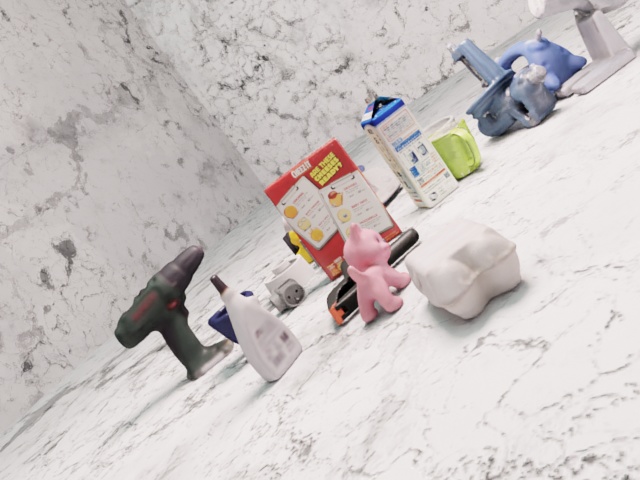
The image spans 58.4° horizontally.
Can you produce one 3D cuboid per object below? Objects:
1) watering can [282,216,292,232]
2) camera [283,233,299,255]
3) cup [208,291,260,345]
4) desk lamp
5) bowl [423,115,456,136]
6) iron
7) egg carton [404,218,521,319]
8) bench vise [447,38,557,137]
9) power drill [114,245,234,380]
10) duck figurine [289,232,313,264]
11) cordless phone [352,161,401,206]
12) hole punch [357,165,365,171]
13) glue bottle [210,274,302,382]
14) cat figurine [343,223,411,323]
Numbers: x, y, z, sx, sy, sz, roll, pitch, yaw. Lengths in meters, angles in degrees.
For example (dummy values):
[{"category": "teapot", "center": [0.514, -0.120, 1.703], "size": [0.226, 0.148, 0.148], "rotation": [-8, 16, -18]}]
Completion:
[{"category": "watering can", "center": [-0.005, -0.072, 1.280], "size": [0.173, 0.194, 0.100], "rotation": [-40, 11, -18]}, {"category": "camera", "center": [-0.031, -0.032, 1.448], "size": [0.137, 0.101, 0.143], "rotation": [-37, 11, -2]}, {"category": "cup", "center": [-0.139, 0.155, 1.005], "size": [0.117, 0.095, 0.092], "rotation": [-29, 13, 36]}, {"category": "desk lamp", "center": [0.502, -0.417, 1.078], "size": [0.203, 0.214, 0.118], "rotation": [-37, 11, -3]}, {"category": "bowl", "center": [0.268, -0.223, 1.378], "size": [0.167, 0.075, 0.167], "rotation": [-35, 11, 8]}, {"category": "iron", "center": [0.438, -0.360, 1.236], "size": [0.119, 0.141, 0.258], "rotation": [-39, 11, -11]}, {"category": "egg carton", "center": [0.159, 0.030, 0.655], "size": [0.107, 0.069, 0.150], "rotation": [-37, 11, -1]}, {"category": "bench vise", "center": [0.354, -0.322, 1.130], "size": [0.207, 0.220, 0.122], "rotation": [-23, 17, 51]}, {"category": "power drill", "center": [-0.265, 0.153, 1.108], "size": [0.230, 0.208, 0.075], "rotation": [-38, 11, -9]}, {"category": "duck figurine", "center": [-0.040, 0.005, 1.354], "size": [0.077, 0.086, 0.104], "rotation": [-35, 11, 10]}, {"category": "cordless phone", "center": [0.099, -0.160, 1.352], "size": [0.094, 0.185, 0.148], "rotation": [-26, 15, 44]}, {"category": "hole punch", "center": [0.089, -0.137, 1.538], "size": [0.108, 0.091, 0.101], "rotation": [-30, 12, 30]}, {"category": "glue bottle", "center": [-0.101, 0.118, 0.827], "size": [0.037, 0.173, 0.078], "rotation": [-25, 16, 47]}, {"category": "cat figurine", "center": [0.066, 0.034, 0.803], "size": [0.067, 0.118, 0.128], "rotation": [-31, 12, 27]}]
